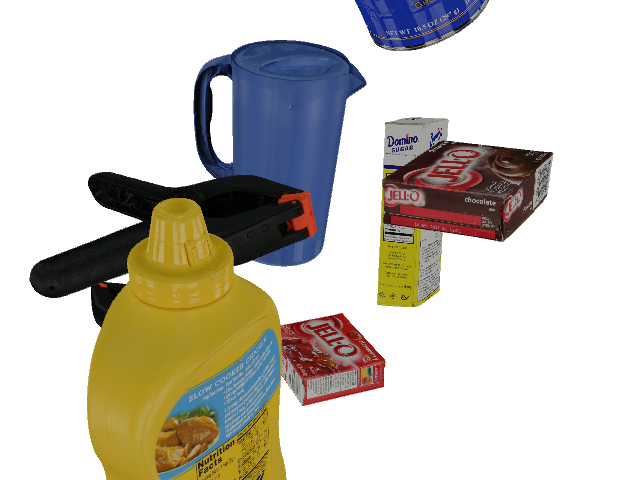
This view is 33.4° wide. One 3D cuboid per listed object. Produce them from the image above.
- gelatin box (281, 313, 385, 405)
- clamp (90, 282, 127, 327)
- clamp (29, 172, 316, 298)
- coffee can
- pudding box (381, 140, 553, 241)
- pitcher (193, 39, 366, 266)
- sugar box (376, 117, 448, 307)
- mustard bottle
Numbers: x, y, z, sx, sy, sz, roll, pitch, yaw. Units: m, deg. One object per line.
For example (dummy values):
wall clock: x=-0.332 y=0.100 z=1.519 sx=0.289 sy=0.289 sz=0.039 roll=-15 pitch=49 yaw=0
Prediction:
gelatin box: x=0.003 y=0.096 z=0.888 sx=0.073 sy=0.030 sz=0.089 roll=-10 pitch=27 yaw=-20
clamp: x=-0.173 y=0.082 z=1.101 sx=0.210 sy=0.036 sz=0.164 roll=14 pitch=20 yaw=31
clamp: x=-0.091 y=-0.005 z=0.653 sx=0.172 sy=0.039 sz=0.120 roll=-1 pitch=41 yaw=22
coffee can: x=0.059 y=-0.231 z=0.809 sx=0.103 sy=0.102 sz=0.140 roll=0 pitch=-43 yaw=34
pudding box: x=0.106 y=-0.038 z=0.762 sx=0.090 sy=0.039 sz=0.113 roll=10 pitch=22 yaw=26
pitcher: x=-0.051 y=-0.098 z=1.214 sx=0.144 sy=0.243 sz=0.149 roll=-21 pitch=38 yaw=-40
sugar box: x=0.090 y=-0.030 z=1.036 sx=0.048 sy=0.176 sz=0.093 roll=3 pitch=10 yaw=21
mustard bottle: x=-0.054 y=0.070 z=0.448 sx=0.058 sy=0.192 sz=0.096 roll=21 pitch=36 yaw=30
